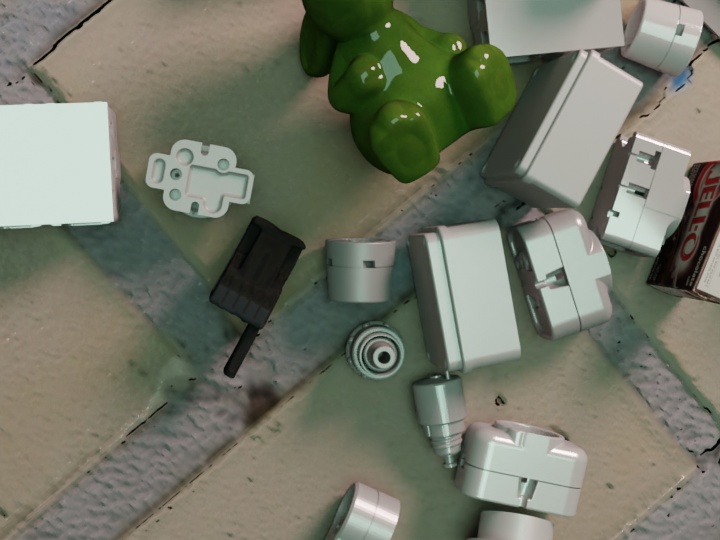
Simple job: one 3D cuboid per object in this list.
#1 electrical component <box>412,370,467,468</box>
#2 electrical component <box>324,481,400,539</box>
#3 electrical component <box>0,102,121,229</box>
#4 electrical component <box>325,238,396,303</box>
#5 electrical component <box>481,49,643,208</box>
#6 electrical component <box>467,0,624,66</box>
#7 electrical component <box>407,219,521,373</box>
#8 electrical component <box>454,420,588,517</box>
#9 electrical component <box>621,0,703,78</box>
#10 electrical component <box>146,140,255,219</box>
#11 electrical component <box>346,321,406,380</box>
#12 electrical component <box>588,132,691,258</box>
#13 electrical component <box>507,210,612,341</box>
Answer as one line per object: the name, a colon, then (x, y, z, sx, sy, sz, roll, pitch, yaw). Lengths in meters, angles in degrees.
electrical component: (0.066, 0.119, 0.862, 0.040, 0.040, 0.078, -10, 93, -6)
electrical component: (0.001, 0.245, 0.853, 0.074, 0.052, 0.138, 25, 89, -7)
electrical component: (-0.260, -0.076, 0.809, 0.150, 0.062, 0.089, -3, 92, -6)
electrical component: (0.000, 0.000, 0.845, 0.055, 0.055, 0.047, 0, 95, -6)
electrical component: (0.153, -0.106, 0.831, 0.056, 0.109, 0.108, 28, 89, -9)
electrical component: (0.138, -0.260, 0.848, 0.105, 0.060, 0.186, -6, 93, -6)
electrical component: (0.080, 0.019, 0.842, 0.057, 0.078, 0.113, -11, 93, -9)
electrical component: (0.130, 0.156, 0.864, 0.095, 0.054, 0.059, 13, 90, -7)
electrical component: (0.242, -0.189, 0.866, 0.047, 0.055, 0.055, 17, 90, -3)
electrical component: (-0.122, -0.069, 0.827, 0.078, 0.057, 0.058, 10, 91, -7)
electrical component: (0.015, 0.065, 0.844, 0.048, 0.062, 0.048, 0, 92, -6)
electrical component: (0.228, -0.059, 0.869, 0.056, 0.050, 0.089, 18, 90, -6)
electrical component: (0.163, 0.002, 0.862, 0.059, 0.054, 0.095, -18, 94, -5)
